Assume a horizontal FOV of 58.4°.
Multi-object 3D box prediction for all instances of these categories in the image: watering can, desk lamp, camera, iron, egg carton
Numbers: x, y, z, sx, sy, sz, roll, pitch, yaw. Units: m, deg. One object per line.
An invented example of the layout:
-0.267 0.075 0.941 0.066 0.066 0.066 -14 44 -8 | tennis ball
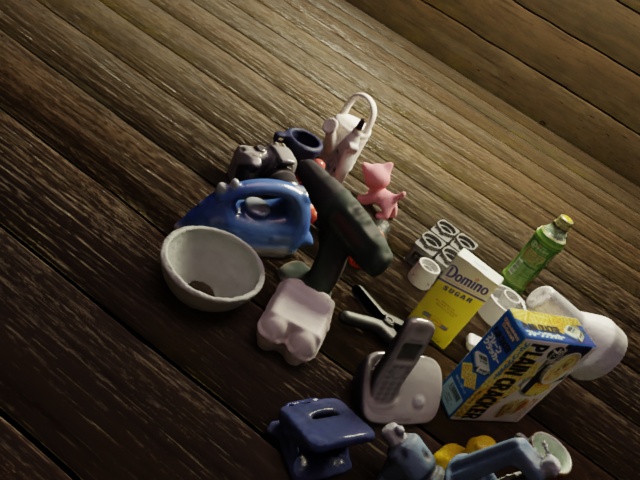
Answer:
0.073 -0.272 1.421 0.101 0.194 0.173 34 33 6 | watering can
0.406 0.191 1.041 0.203 0.213 0.118 27 33 -4 | desk lamp
-0.099 -0.135 1.191 0.144 0.100 0.136 2 42 -36 | camera
-0.121 -0.058 1.033 0.259 0.141 0.118 4 41 -34 | iron
-0.037 0.128 0.914 0.107 0.069 0.150 28 33 -2 | egg carton

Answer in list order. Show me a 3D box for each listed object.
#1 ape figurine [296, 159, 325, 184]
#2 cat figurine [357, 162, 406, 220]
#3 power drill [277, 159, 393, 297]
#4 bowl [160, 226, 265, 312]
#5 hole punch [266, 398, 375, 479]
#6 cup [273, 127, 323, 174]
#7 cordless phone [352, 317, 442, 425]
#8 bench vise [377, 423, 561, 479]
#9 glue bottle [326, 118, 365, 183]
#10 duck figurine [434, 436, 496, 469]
-0.015 -0.139 1.270 0.077 0.092 0.076 36 33 10 | ape figurine
0.146 -0.127 1.354 0.127 0.117 0.067 42 35 18 | cat figurine
0.009 0.004 0.990 0.229 0.208 0.076 41 35 17 | power drill
-0.175 0.057 0.898 0.168 0.074 0.167 20 34 -14 | bowl
0.001 0.252 0.758 0.109 0.091 0.101 2 42 -36 | hole punch
-0.063 -0.199 1.310 0.118 0.095 0.091 10 38 -28 | cup
0.142 0.193 0.860 0.148 0.185 0.094 9 38 -29 | cordless phone
0.173 0.300 0.708 0.207 0.219 0.121 29 33 -2 | bench vise
0.065 -0.213 1.356 0.037 0.173 0.078 12 37 -25 | glue bottle
0.222 0.321 0.841 0.105 0.086 0.077 9 38 -29 | duck figurine
